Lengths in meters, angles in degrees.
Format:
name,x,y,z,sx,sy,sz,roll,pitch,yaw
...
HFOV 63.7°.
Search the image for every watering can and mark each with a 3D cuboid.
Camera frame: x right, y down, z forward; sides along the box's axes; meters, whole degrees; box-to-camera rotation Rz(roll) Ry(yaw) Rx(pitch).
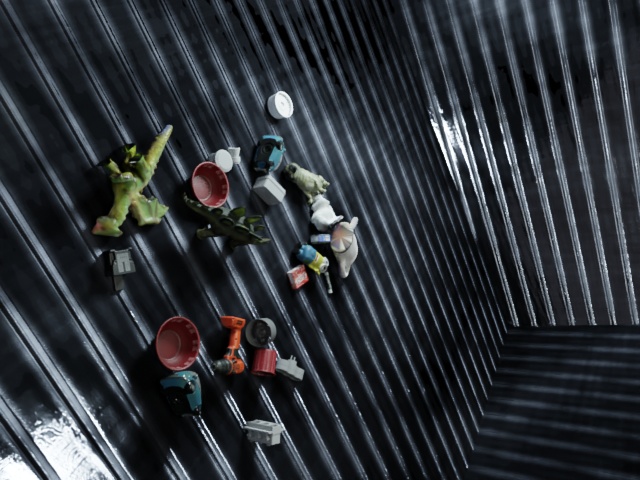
name,x,y,z,sx,sy,sz,roll,pitch,yaw
watering can,0.119,-0.004,2.330,0.219,0.104,0.355,70,26,-55

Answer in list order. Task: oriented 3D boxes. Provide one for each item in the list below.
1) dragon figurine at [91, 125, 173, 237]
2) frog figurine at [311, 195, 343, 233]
name,x,y,z,sx,sy,sz,roll,pitch,yaw
dragon figurine,-0.537,-0.160,1.563,0.419,0.122,0.237,-52,140,-43
frog figurine,0.007,-0.113,2.255,0.160,0.120,0.140,43,49,10
